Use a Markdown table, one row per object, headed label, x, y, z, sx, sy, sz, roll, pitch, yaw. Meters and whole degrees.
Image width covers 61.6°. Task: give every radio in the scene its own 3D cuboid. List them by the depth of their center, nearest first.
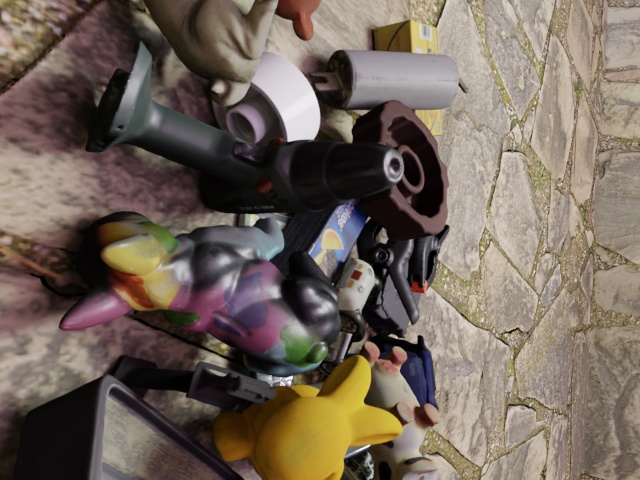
| label | x | y | z | sx | sy | sz | roll | pitch | yaw |
| --- | --- | --- | --- | --- | --- | --- | --- | --- | --- |
| radio | -0.137 | 0.224 | 0.431 | 0.229 | 0.073 | 0.131 | 58 | 11 | -40 |

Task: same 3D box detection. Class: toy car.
| label | x | y | z | sx | sy | sz | roll | pitch | yaw |
| --- | --- | --- | --- | --- | --- | --- | --- | --- | --- |
| toy car | 0.030 | 0.103 | 0.668 | 0.073 | 0.056 | 0.201 | -58 | 167 | -37 |

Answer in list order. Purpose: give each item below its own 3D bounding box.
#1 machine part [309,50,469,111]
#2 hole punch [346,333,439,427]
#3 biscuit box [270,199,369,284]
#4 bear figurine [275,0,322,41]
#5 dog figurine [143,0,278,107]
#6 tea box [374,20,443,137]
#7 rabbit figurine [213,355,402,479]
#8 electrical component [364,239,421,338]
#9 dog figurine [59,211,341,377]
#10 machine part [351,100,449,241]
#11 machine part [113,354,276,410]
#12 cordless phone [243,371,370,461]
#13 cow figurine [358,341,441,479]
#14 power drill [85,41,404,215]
| label | x | y | z | sx | sy | sz | roll | pitch | yaw |
| --- | --- | --- | --- | --- | --- | --- | --- | --- | --- |
| machine part | 0.098 | -0.213 | 0.722 | 0.243 | 0.079 | 0.079 | -8 | 99 | -25 |
| hole punch | 0.101 | 0.207 | 0.775 | 0.092 | 0.116 | 0.142 | -16 | 104 | -43 |
| biscuit box | -0.001 | -0.002 | 0.640 | 0.059 | 0.063 | 0.203 | 61 | 43 | -32 |
| bear figurine | -0.041 | -0.313 | 0.549 | 0.195 | 0.132 | 0.120 | 32 | 45 | -42 |
| dog figurine | -0.134 | -0.214 | 0.435 | 0.190 | 0.121 | 0.172 | 10 | 81 | -17 |
| tea box | 0.139 | -0.243 | 0.837 | 0.098 | 0.068 | 0.169 | -14 | 104 | -52 |
| rabbit figurine | -0.009 | 0.181 | 0.479 | 0.173 | 0.162 | 0.122 | 94 | -29 | -70 |
| electrical component | 0.106 | 0.067 | 0.817 | 0.114 | 0.058 | 0.134 | 45 | 57 | -46 |
| dog figurine | -0.098 | 0.049 | 0.460 | 0.108 | 0.192 | 0.219 | -52 | 156 | 20 |
| machine part | 0.104 | -0.087 | 0.694 | 0.179 | 0.056 | 0.179 | 21 | 62 | -45 |
| machine part | -0.113 | 0.123 | 0.461 | 0.084 | 0.139 | 0.039 | 40 | 53 | -64 |
| cordless phone | -0.023 | 0.167 | 0.623 | 0.146 | 0.089 | 0.184 | -5 | 80 | -32 |
| cow figurine | 0.085 | 0.238 | 0.664 | 0.085 | 0.195 | 0.127 | 9 | 125 | -31 |
| power drill | -0.073 | -0.080 | 0.451 | 0.207 | 0.232 | 0.086 | 15 | 78 | -35 |
